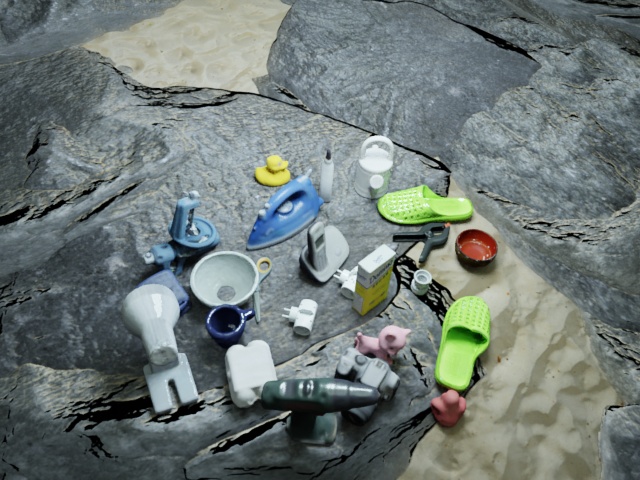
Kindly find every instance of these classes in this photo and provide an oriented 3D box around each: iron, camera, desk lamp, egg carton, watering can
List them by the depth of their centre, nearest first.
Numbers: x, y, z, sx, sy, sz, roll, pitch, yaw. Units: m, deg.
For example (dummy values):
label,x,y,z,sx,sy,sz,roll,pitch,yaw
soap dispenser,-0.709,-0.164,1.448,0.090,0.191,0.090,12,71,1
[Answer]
label,x,y,z,sx,sy,sz,roll,pitch,yaw
desk lamp,-0.338,0.228,1.224,0.118,0.213,0.202,-18,54,-18
camera,0.088,0.323,1.255,0.143,0.101,0.137,26,54,16
egg carton,-0.154,0.297,1.276,0.107,0.069,0.150,-11,53,-13
iron,-0.104,-0.086,1.546,0.118,0.141,0.259,36,57,22
watering can,0.160,-0.212,1.637,0.101,0.194,0.172,-14,53,-15

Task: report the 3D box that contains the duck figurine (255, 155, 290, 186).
label,x,y,z,sx,sy,sz,roll,pitch,yaw
duck figurine,-0.139,-0.211,1.681,0.104,0.086,0.077,-1,51,-5

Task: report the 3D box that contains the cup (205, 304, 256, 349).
label,x,y,z,sx,sy,sz,roll,pitch,yaw
cup,-0.204,0.204,1.331,0.118,0.095,0.091,-21,55,-20

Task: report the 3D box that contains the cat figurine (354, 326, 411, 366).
label,x,y,z,sx,sy,sz,roll,pitch,yaw
cat figurine,0.143,0.234,1.321,0.127,0.118,0.067,7,51,1

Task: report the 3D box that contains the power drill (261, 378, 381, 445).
label,x,y,z,sx,sy,sz,roll,pitch,yaw
power drill,-0.003,0.341,1.163,0.229,0.208,0.075,5,51,-1

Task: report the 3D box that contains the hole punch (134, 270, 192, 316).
label,x,y,z,sx,sy,sz,roll,pitch,yaw
hole punch,-0.374,0.140,1.373,0.109,0.091,0.101,-35,61,-28

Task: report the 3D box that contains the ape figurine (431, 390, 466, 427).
label,x,y,z,sx,sy,sz,roll,pitch,yaw
ape figurine,0.282,0.359,1.247,0.077,0.092,0.076,16,51,8

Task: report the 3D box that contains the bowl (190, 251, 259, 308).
label,x,y,z,sx,sy,sz,roll,pitch,yaw
bowl,-0.233,0.112,1.417,0.167,0.075,0.167,2,51,-3

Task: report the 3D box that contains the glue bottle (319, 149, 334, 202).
label,x,y,z,sx,sy,sz,roll,pitch,yaw
glue bottle,0.020,-0.190,1.621,0.037,0.173,0.078,3,51,-2

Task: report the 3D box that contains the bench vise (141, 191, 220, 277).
label,x,y,z,sx,sy,sz,roll,pitch,yaw
bench vise,-0.339,-0.009,1.414,0.121,0.220,0.208,26,53,16

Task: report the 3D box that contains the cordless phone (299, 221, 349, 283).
label,x,y,z,sx,sy,sz,roll,pitch,yaw
cordless phone,0.013,0.005,1.453,0.094,0.185,0.148,28,54,18
